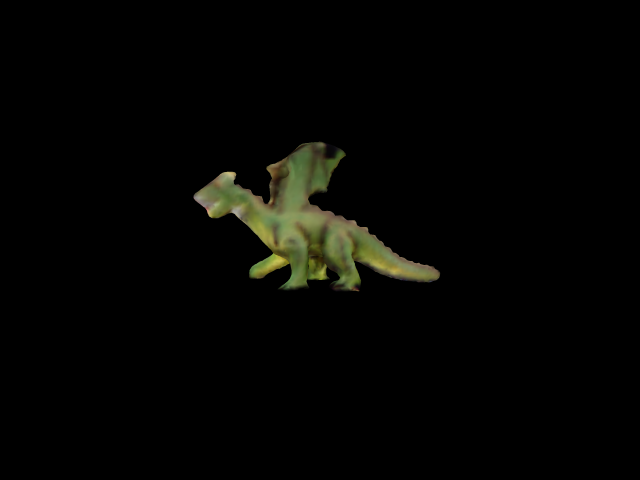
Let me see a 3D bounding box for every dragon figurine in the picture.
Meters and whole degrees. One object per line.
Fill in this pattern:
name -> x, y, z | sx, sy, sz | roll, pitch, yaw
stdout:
dragon figurine -> 0.003, -0.043, 0.850 | 0.410, 0.243, 0.122 | 0, 1, -13
